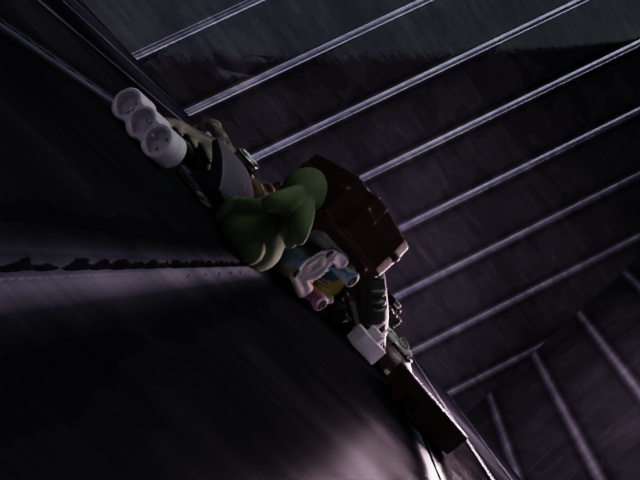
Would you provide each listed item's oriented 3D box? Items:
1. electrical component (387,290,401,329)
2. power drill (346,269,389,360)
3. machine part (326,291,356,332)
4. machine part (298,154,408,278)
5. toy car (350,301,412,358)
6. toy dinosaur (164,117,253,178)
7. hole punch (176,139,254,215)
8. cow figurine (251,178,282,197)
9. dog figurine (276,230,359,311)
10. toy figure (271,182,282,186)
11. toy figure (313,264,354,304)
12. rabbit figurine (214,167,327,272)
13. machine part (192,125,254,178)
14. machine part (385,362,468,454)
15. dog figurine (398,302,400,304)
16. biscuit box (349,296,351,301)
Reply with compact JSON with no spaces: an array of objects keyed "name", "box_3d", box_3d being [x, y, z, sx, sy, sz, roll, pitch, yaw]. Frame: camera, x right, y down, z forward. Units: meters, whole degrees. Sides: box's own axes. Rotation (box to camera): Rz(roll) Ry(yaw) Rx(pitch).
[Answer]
[{"name":"electrical component","box_3d":[0.147,0.196,1.412,0.058,0.134,0.115,48,-2,-34]},{"name":"power drill","box_3d":[0.081,0.136,1.215,0.207,0.086,0.231,-150,-124,-65]},{"name":"machine part","box_3d":[0.044,0.144,1.081,0.139,0.039,0.084,32,50,-76]},{"name":"machine part","box_3d":[0.043,-0.038,0.931,0.202,0.087,0.200,36,-13,47]},{"name":"toy car","box_3d":[0.138,0.228,1.308,0.202,0.073,0.056,48,28,13]},{"name":"toy dinosaur","box_3d":[-0.220,-0.172,1.181,0.199,0.105,0.470,52,10,31]},{"name":"hole punch","box_3d":[-0.160,-0.091,0.895,0.116,0.092,0.142,52,0,32]},{"name":"cow figurine","box_3d":[-0.114,-0.056,1.109,0.086,0.127,0.194,49,-13,32]},{"name":"dog figurine","box_3d":[-0.044,0.018,0.985,0.219,0.108,0.191,42,-7,42]},{"name":"toy figure","box_3d":[-0.081,-0.077,1.287,0.154,0.064,0.058,62,4,-55]},{"name":"toy figure","box_3d":[0.025,0.061,1.121,0.082,0.089,0.180,53,-32,38]},{"name":"rabbit figurine","box_3d":[-0.062,-0.046,0.788,0.121,0.170,0.159,46,0,-11]},{"name":"machine part","box_3d":[-0.255,-0.198,1.396,0.243,0.079,0.079,47,1,-6]},{"name":"machine part","box_3d":[0.194,0.313,1.001,0.179,0.056,0.179,48,0,0]},{"name":"dog figurine","box_3d":[0.121,0.204,1.608,0.191,0.121,0.172,28,-41,10]},{"name":"biscuit box","box_3d":[0.031,0.123,1.375,0.202,0.063,0.059,47,0,-12]}]
